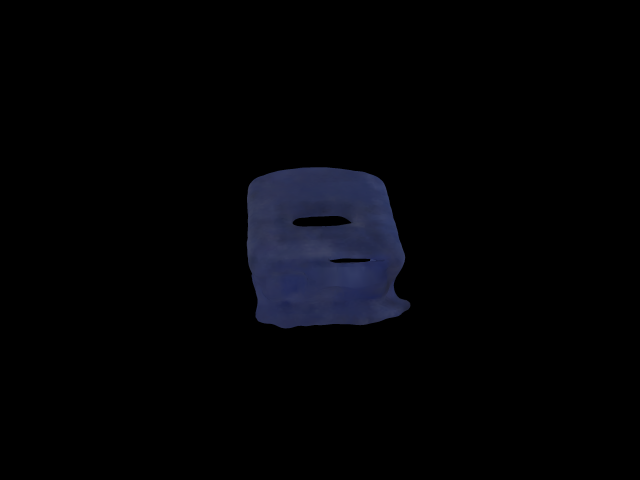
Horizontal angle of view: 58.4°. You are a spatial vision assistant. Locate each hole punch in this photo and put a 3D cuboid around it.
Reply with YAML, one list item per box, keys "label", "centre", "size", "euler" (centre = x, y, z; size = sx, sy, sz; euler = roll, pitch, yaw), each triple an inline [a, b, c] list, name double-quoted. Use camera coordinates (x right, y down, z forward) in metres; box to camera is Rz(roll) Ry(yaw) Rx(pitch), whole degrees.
- label: "hole punch"
  centre: [0.004, 0.001, 0.400]
  size: [0.109, 0.091, 0.101]
  euler: [-2, 18, -7]
